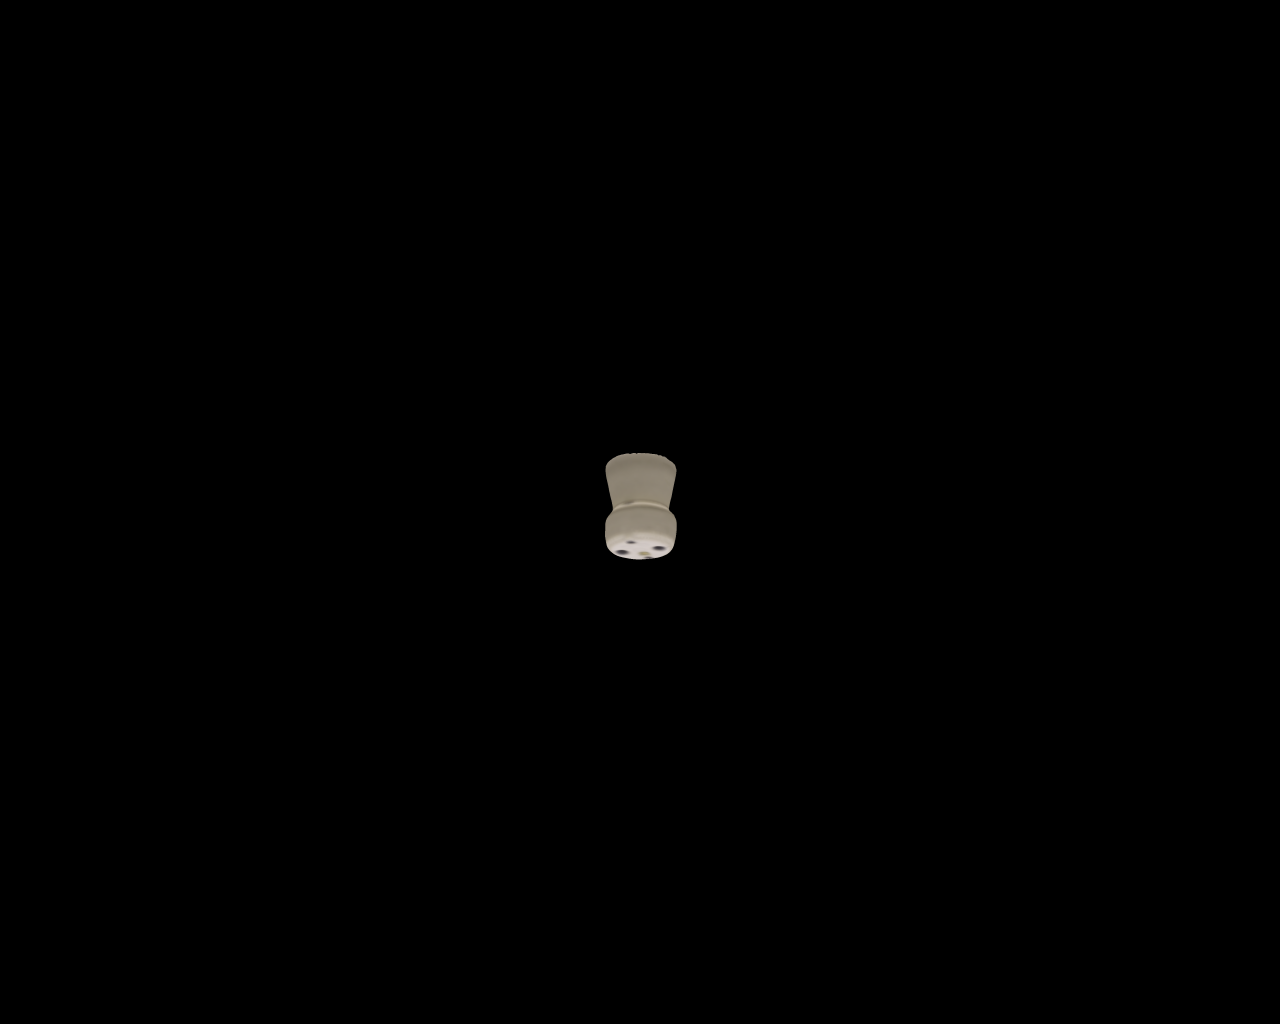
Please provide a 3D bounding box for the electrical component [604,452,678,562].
[{"bbox_3d":[0.001,-0.003,0.650,0.045,0.055,0.044,0,-22,0],"label":"electrical component"}]
